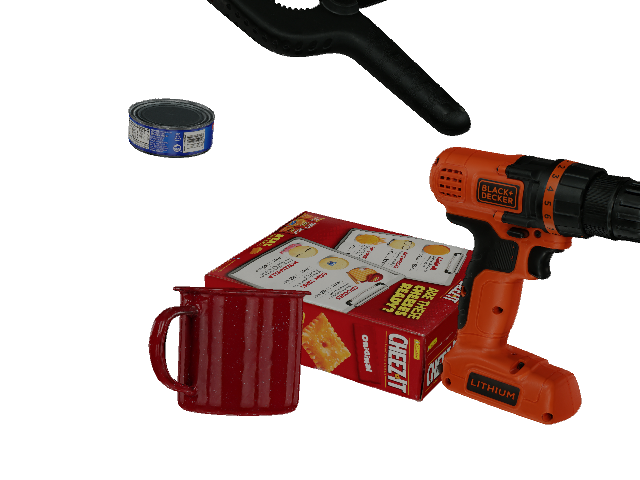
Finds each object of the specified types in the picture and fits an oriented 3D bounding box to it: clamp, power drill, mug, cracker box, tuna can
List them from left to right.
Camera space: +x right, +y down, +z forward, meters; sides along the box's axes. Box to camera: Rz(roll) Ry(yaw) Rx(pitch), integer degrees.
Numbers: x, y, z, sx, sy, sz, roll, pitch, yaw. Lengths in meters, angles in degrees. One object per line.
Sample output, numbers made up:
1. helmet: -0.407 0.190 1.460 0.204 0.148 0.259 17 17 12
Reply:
1. tuna can: -0.149 -0.113 1.068 0.086 0.034 0.086 5 25 -3
2. mug: -0.062 0.072 0.707 0.093 0.081 0.117 -1 -5 44
3. clamp: 0.017 -0.154 0.741 0.210 0.164 0.036 6 -27 -8
4. cracker box: 0.031 0.052 0.940 0.214 0.072 0.163 15 29 29
5. power drill: 0.158 0.032 0.769 0.185 0.188 0.057 16 20 39
